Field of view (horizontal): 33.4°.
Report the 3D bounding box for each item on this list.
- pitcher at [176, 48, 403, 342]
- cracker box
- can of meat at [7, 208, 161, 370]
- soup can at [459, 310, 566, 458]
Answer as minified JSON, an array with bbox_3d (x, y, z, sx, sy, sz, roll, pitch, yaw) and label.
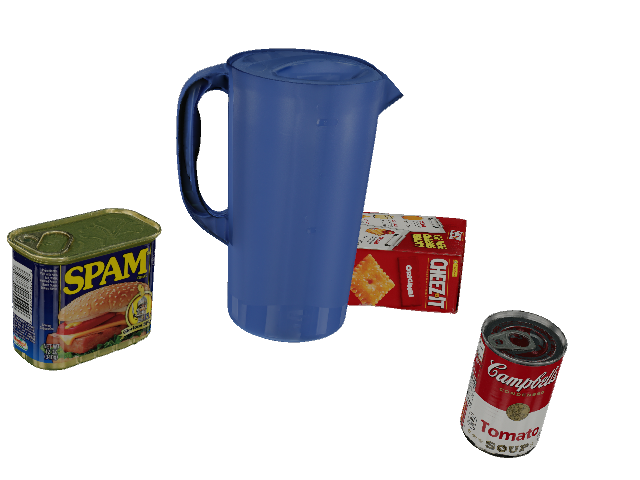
[{"bbox_3d":[-0.032,-0.040,0.924,0.149,0.243,0.144,19,25,32],"label":"pitcher"},{"bbox_3d":[0.046,0.019,1.149,0.214,0.072,0.164,5,15,9],"label":"cracker box"},{"bbox_3d":[-0.161,0.032,0.728,0.058,0.084,0.101,24,28,37],"label":"can of meat"},{"bbox_3d":[0.155,0.117,0.867,0.068,0.102,0.068,5,32,-4],"label":"soup can"}]
